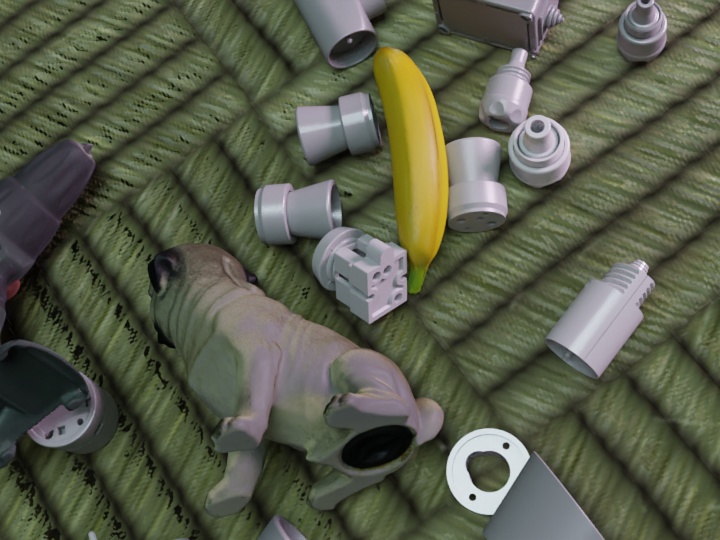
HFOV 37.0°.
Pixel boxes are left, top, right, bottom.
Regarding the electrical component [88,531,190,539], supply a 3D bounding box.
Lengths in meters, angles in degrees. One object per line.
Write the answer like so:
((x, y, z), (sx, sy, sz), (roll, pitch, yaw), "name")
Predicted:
((-0.174, 0.211, 0.712), (0.138, 0.052, 0.073), (-28, 68, 1), "electrical component")

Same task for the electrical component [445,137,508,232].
((0.080, -0.059, 0.758), (0.045, 0.045, 0.055), (-6, 71, 9), "electrical component")

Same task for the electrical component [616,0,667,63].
((0.201, -0.174, 0.764), (0.035, 0.061, 0.035), (-4, 71, 10), "electrical component")

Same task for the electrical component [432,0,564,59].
((0.108, -0.204, 0.793), (0.096, 0.061, 0.061), (20, 76, 17), "electrical component")

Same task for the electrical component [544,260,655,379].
((0.164, 0.027, 0.712), (0.043, 0.043, 0.081), (36, 81, 20), "electrical component")

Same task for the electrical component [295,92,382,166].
((-0.016, -0.104, 0.793), (0.055, 0.045, 0.045), (-12, 69, 7), "electrical component")

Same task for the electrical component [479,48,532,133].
((0.109, -0.133, 0.783), (0.035, 0.035, 0.061), (13, 72, 15), "electrical component")

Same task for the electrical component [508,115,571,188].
((0.125, -0.086, 0.749), (0.043, 0.062, 0.043), (-4, 71, 10), "electrical component")

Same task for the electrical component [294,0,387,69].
((-0.005, -0.206, 0.826), (0.079, 0.043, 0.077), (-27, 68, 1), "electrical component")

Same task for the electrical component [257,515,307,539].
((-0.064, 0.198, 0.701), (0.065, 0.044, 0.044), (-43, 69, 0), "electrical component")

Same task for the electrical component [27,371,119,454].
((-0.202, 0.101, 0.758), (0.055, 0.047, 0.055), (-4, 71, 10), "electrical component")

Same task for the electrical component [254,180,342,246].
((-0.044, -0.041, 0.777), (0.055, 0.045, 0.045), (-4, 71, 10), "electrical component")

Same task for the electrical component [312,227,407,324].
((0.000, 0.000, 0.747), (0.048, 0.066, 0.055), (-31, 46, -32), "electrical component")

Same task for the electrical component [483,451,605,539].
((0.124, 0.165, 0.644), (0.099, 0.099, 0.064), (39, 89, 20), "electrical component")
